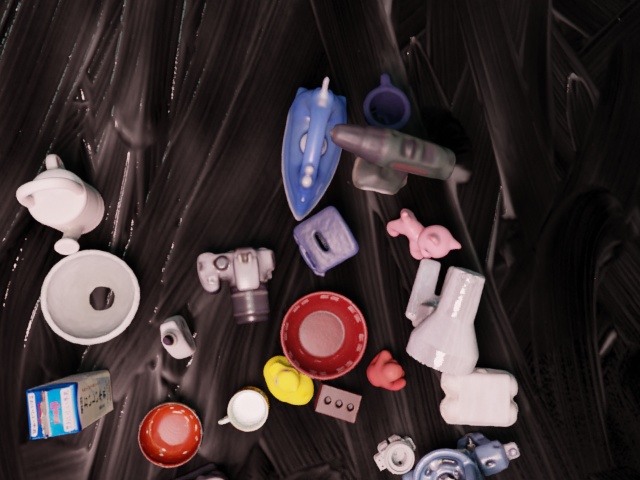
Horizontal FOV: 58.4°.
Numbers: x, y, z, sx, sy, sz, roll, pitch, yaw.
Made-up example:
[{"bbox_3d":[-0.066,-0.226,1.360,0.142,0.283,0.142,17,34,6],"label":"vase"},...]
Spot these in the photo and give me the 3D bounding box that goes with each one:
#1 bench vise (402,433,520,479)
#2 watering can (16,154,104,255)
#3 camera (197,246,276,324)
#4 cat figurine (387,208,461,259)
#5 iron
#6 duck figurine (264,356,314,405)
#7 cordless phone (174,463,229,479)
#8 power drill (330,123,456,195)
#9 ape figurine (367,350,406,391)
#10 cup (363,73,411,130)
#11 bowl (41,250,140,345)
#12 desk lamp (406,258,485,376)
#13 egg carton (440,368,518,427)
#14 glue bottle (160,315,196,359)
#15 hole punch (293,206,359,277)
[{"bbox_3d":[0.252,0.400,0.988,0.207,0.219,0.121,-40,88,-9],"label":"bench vise"},{"bbox_3d":[-0.446,-0.064,0.989,0.101,0.194,0.173,-36,87,-9],"label":"watering can"},{"bbox_3d":[-0.147,0.085,1.048,0.143,0.100,0.137,-7,83,-6],"label":"camera"},{"bbox_3d":[0.198,-0.010,1.087,0.128,0.117,0.067,42,81,1],"label":"cat figurine"},{"bbox_3d":[-0.013,-0.171,1.074,0.118,0.141,0.258,10,82,-4],"label":"iron"},{"bbox_3d":[-0.056,0.259,1.043,0.104,0.086,0.077,43,81,1],"label":"duck figurine"},{"bbox_3d":[-0.218,0.454,0.951,0.147,0.185,0.094,-26,86,-8],"label":"cordless phone"},{"bbox_3d":[0.120,-0.147,1.050,0.229,0.208,0.076,9,82,-4],"label":"power drill"},{"bbox_3d":[0.128,0.244,1.060,0.076,0.092,0.078,-7,83,-6],"label":"ape figurine"},{"bbox_3d":[0.122,-0.256,1.122,0.092,0.095,0.118,-2,83,-6],"label":"cup"},{"bbox_3d":[-0.404,0.103,1.033,0.167,0.074,0.167,1,83,-6],"label":"bowl"},{"bbox_3d":[0.222,0.130,1.023,0.118,0.213,0.203,16,81,-3],"label":"desk lamp"},{"bbox_3d":[0.300,0.295,1.082,0.150,0.069,0.107,3,82,-5],"label":"egg carton"},{"bbox_3d":[-0.251,0.170,0.990,0.037,0.173,0.078,-22,85,-8],"label":"glue bottle"},{"bbox_3d":[0.010,0.004,1.079,0.101,0.091,0.108,-30,87,-9],"label":"hole punch"}]
